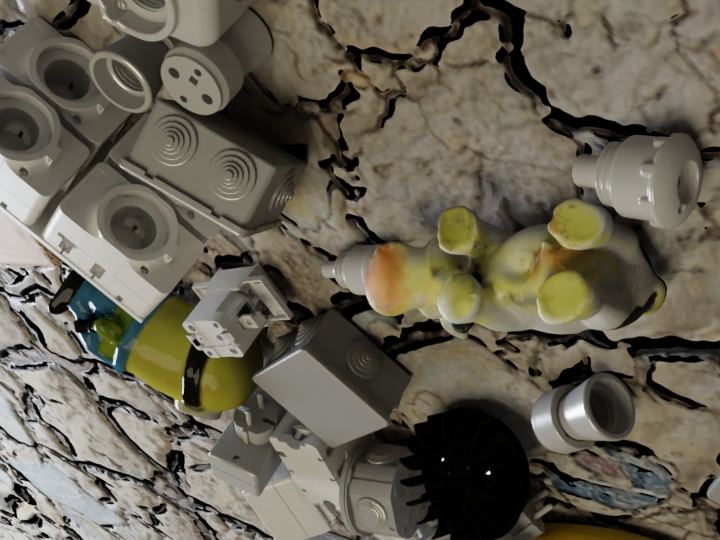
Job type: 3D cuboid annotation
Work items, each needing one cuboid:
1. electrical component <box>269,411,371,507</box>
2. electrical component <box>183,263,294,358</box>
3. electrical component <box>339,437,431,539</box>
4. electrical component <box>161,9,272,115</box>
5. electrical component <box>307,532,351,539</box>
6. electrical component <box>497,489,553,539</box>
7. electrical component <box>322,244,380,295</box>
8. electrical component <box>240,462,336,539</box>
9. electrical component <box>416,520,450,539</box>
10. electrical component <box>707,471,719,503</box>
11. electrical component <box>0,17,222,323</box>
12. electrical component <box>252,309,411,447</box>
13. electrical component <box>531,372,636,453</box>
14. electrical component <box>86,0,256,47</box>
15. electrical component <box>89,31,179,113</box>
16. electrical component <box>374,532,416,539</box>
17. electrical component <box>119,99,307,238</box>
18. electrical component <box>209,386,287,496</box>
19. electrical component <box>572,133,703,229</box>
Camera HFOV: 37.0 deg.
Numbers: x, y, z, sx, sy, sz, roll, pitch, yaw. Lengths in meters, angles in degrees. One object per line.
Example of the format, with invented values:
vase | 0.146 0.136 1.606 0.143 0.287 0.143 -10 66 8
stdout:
electrical component | -0.027 0.151 0.906 0.050 0.055 0.089 4 135 35
electrical component | -0.097 0.032 0.814 0.081 0.063 0.042 -7 128 43
electrical component | 0.021 0.180 0.882 0.051 0.080 0.080 1 134 31
electrical component | -0.084 -0.123 0.627 0.045 0.055 0.045 21 143 17
electrical component | -0.019 0.316 1.102 0.100 0.048 0.099 12 139 28
electrical component | 0.118 0.198 0.839 0.076 0.083 0.047 -39 108 15
electrical component | 0.000 0.000 0.724 0.061 0.035 0.035 1 133 41
electrical component | -0.065 0.190 0.967 0.061 0.061 0.096 -20 125 11
electrical component | 0.079 0.235 0.911 0.081 0.042 0.063 57 180 -31
electrical component | 0.267 0.116 0.635 0.100 0.048 0.099 25 144 12
electrical component | -0.181 -0.070 0.724 0.186 0.105 0.060 40 144 -9
electrical component | -0.021 0.083 0.826 0.100 0.048 0.100 42 144 -11
electrical component | 0.147 0.096 0.711 0.045 0.045 0.055 43 144 -12
electrical component | -0.110 -0.166 0.593 0.095 0.059 0.053 24 144 14
electrical component | -0.131 -0.130 0.657 0.045 0.055 0.045 22 144 17
electrical component | 0.013 0.208 0.952 0.081 0.043 0.043 35 145 0
electrical component | -0.087 -0.065 0.667 0.100 0.100 0.048 30 101 5
electrical component | -0.087 0.132 0.907 0.047 0.083 0.075 22 143 17
electrical component | 0.139 -0.048 0.549 0.062 0.048 0.048 13 141 42
